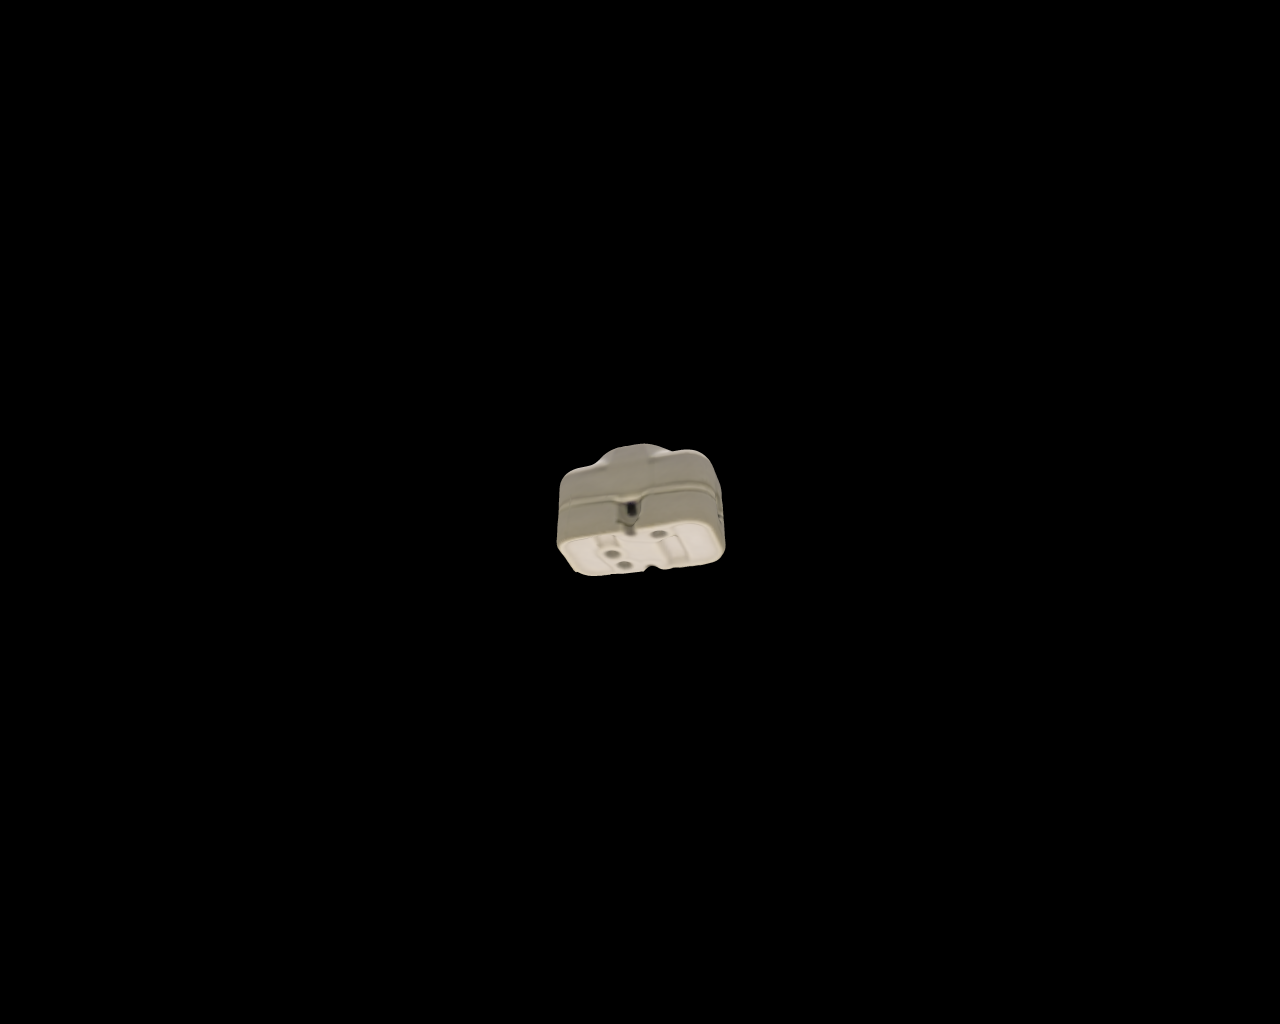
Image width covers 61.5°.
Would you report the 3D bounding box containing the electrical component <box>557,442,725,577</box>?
[{"bbox_3d":[0.001,-0.003,0.650,0.095,0.059,0.053,-8,-32,14],"label":"electrical component"}]
